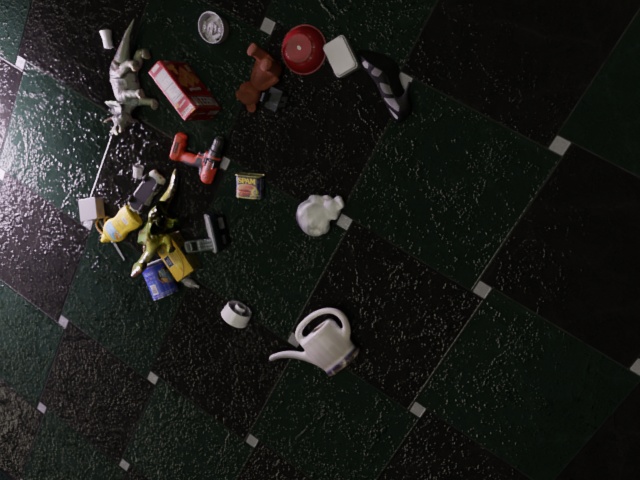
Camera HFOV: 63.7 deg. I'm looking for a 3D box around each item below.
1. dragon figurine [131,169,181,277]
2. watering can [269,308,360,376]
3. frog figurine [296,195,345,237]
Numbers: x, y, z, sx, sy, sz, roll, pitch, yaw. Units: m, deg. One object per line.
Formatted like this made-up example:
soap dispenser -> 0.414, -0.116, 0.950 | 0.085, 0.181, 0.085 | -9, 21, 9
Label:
dragon figurine -> -0.630, -0.056, 1.942 | 0.241, 0.121, 0.418 | -16, 57, 42
watering can -> -0.009, 0.389, 1.829 | 0.343, 0.105, 0.225 | -44, 86, 21
frog figurine -> 0.005, -0.087, 1.725 | 0.158, 0.122, 0.139 | -16, 77, 34
